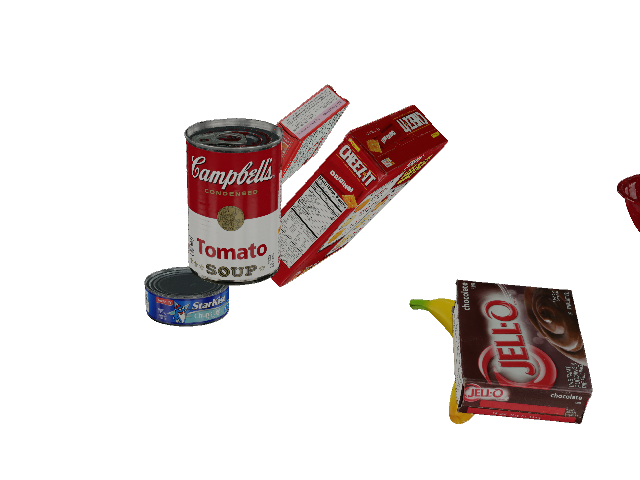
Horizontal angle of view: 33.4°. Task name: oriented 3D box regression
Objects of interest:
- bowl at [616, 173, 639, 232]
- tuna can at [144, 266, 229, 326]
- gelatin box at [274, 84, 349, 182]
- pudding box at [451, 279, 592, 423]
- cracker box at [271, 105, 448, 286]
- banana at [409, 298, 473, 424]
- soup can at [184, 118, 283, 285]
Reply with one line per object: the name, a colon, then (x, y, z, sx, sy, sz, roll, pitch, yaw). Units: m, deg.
bowl: (0.366, -0.021, 1.025, 0.162, 0.055, 0.162, 0, 19, 0)
tuna can: (-0.134, 0.056, 1.077, 0.086, 0.034, 0.086, 1, 18, -1)
gelatin box: (-0.020, -0.094, 0.975, 0.089, 0.030, 0.073, -45, -7, -44)
pudding box: (0.143, 0.079, 0.780, 0.090, 0.039, 0.113, 6, 35, -1)
cracker box: (0.030, -0.055, 1.258, 0.214, 0.072, 0.163, -47, -9, 35)
banana: (0.147, 0.116, 1.110, 0.069, 0.037, 0.198, -24, 32, 6)
soup can: (-0.061, -0.028, 0.751, 0.068, 0.102, 0.068, 2, 23, -1)
